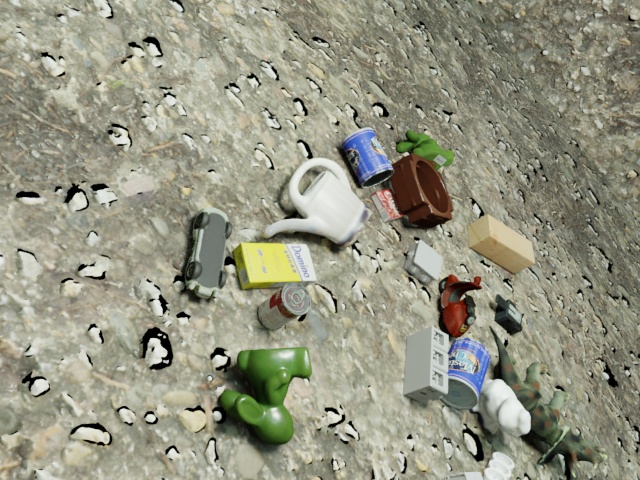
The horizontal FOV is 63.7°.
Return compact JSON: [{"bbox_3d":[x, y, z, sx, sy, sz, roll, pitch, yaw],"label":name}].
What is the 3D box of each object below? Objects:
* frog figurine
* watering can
[{"bbox_3d":[0.447,0.402,1.237,0.123,0.157,0.139,-13,78,-29],"label":"frog figurine"},{"bbox_3d":[0.004,-0.062,1.240,0.223,0.102,0.355,40,45,-11],"label":"watering can"}]
